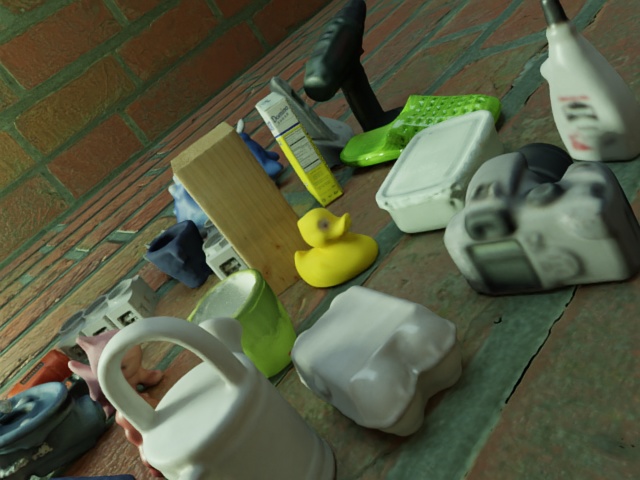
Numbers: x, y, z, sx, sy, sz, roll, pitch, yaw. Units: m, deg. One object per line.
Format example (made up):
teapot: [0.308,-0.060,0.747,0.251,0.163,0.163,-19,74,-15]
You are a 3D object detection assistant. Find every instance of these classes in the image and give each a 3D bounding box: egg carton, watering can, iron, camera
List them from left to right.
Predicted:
watering can: [-0.083,0.129,0.431,0.101,0.194,0.172,-38,24,-4]
iron: [-0.202,-0.111,1.105,0.258,0.142,0.118,-34,24,4]
egg carton: [0.042,0.097,0.480,0.107,0.069,0.150,-45,25,-19]
camera: [0.189,-0.036,0.490,0.142,0.101,0.137,-12,33,43]

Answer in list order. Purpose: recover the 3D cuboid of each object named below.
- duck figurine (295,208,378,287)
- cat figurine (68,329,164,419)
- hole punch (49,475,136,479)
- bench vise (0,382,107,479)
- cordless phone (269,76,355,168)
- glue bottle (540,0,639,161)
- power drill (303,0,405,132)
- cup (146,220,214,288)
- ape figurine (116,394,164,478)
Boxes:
duck figurine: [0.006,0.002,0.683,0.104,0.086,0.077,-21,28,30]
cat figurine: [-0.263,0.157,0.718,0.127,0.118,0.067,-21,28,30]
hole punch: [-0.205,0.255,0.492,0.101,0.091,0.108,-29,25,16]
bench vise: [-0.380,0.216,0.638,0.121,0.220,0.208,-10,35,45]
cordless phone: [-0.018,-0.219,1.004,0.094,0.185,0.147,-30,24,13]
glue bottle: [0.245,-0.152,0.540,0.037,0.173,0.078,-45,25,-19]
power drill: [0.065,-0.273,0.963,0.075,0.209,0.230,-13,32,41]
cup: [-0.209,0.032,0.908,0.092,0.095,0.117,-40,24,-10]
ape figurine: [-0.162,0.185,0.563,0.076,0.092,0.078,-28,25,18]
